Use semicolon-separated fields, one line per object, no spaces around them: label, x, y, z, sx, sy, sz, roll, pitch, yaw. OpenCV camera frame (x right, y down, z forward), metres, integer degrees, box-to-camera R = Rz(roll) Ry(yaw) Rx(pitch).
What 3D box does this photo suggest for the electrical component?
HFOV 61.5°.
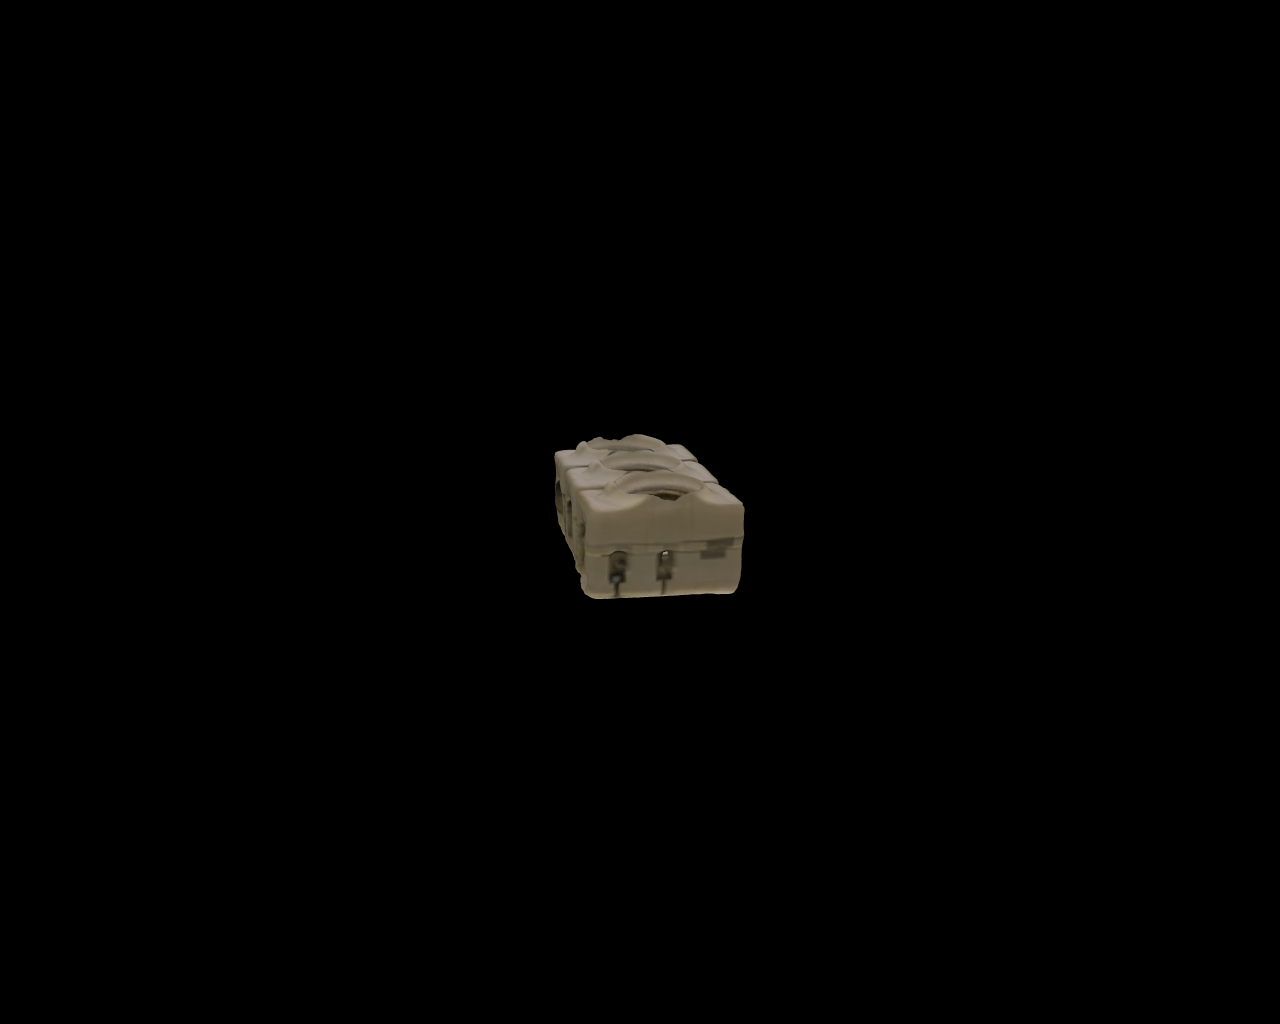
electrical component;0.001;-0.003;0.650;0.089;0.061;0.150;-3;16;-11
